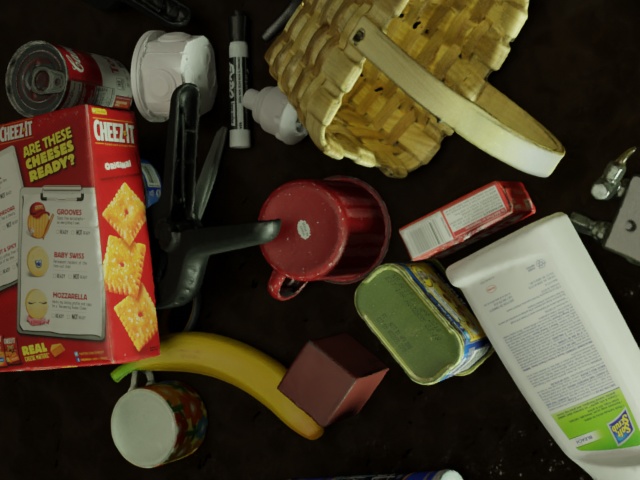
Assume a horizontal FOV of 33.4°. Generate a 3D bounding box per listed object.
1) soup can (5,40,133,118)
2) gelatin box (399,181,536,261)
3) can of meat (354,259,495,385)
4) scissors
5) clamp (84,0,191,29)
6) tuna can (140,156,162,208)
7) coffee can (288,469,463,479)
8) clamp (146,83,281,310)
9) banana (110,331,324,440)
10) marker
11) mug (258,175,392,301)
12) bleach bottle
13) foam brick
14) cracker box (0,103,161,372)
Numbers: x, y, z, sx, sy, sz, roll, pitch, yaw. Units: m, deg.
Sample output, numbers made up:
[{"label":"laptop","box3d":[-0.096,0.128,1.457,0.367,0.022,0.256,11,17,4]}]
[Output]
[{"label":"soup can","box3d":[-0.225,-0.139,0.969,0.069,0.102,0.068,0,91,26]},{"label":"gelatin box","box3d":[0.115,-0.014,0.823,0.089,0.073,0.030,-27,80,23]},{"label":"can of meat","box3d":[0.082,0.062,0.834,0.057,0.083,0.102,-46,73,19]},{"label":"scissors","box3d":[-0.136,-0.007,0.976,0.096,0.016,0.202,8,94,25]},{"label":"clamp","box3d":[-0.191,-0.250,0.949,0.172,0.039,0.120,18,138,40]},{"label":"tuna can","box3d":[-0.188,-0.040,0.990,0.086,0.033,0.086,0,91,26]},{"label":"coffee can","box3d":[0.042,0.237,0.845,0.140,0.102,0.103,-9,87,26]},{"label":"clamp","box3d":[-0.120,-0.017,0.908,0.210,0.036,0.164,-47,59,40]},{"label":"banana","box3d":[-0.081,0.119,0.930,0.198,0.037,0.069,12,67,17]},{"label":"marker","box3d":[-0.071,-0.142,0.941,0.020,0.020,0.121,-1,90,26]},{"label":"mug","box3d":[-0.006,0.001,0.877,0.093,0.081,0.117,42,107,19]},{"label":"bleach bottle","box3d":[0.194,0.111,0.793,0.103,0.067,0.251,-31,82,35]},{"label":"foam brick","box3d":[0.012,0.113,0.872,0.053,0.078,0.051,39,105,20]},{"label":"cracker box","box3d":[-0.229,0.003,0.925,0.164,0.072,0.214,-8,86,30]}]
